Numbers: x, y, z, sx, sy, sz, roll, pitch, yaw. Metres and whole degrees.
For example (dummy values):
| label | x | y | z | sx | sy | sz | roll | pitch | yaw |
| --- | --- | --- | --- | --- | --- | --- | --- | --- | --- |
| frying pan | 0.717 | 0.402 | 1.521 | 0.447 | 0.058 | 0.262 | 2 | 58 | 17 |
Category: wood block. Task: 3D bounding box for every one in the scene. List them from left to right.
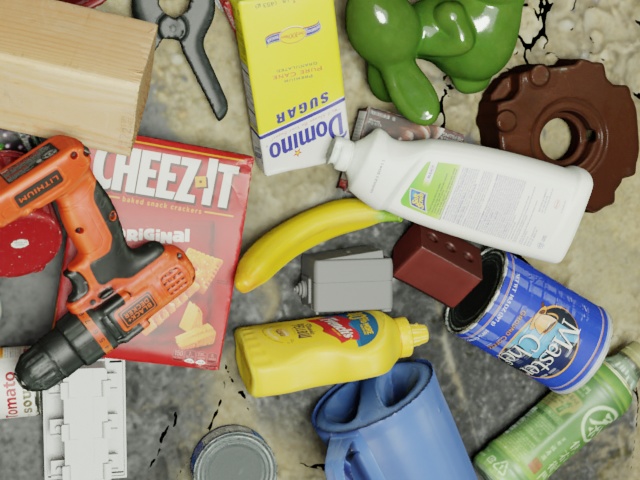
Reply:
| label | x | y | z | sx | sy | sz | roll | pitch | yaw |
| --- | --- | --- | --- | --- | --- | --- | --- | --- | --- |
| wood block | -0.255 | -0.154 | 0.939 | 0.206 | 0.090 | 0.090 | 13 | 49 | -6 |

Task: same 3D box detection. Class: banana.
| label | x | y | z | sx | sy | sz | roll | pitch | yaw |
| --- | --- | --- | --- | --- | --- | --- | --- | --- | --- |
| banana | -0.014 | -0.003 | 1.048 | 0.197 | 0.070 | 0.037 | -26 | 111 | -28 |

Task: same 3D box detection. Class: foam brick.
| label | x | y | z | sx | sy | sz | roll | pitch | yaw |
| --- | --- | --- | --- | --- | --- | --- | --- | --- | --- |
| foam brick | 0.119 | 0.023 | 1.092 | 0.078 | 0.053 | 0.051 | 28 | 126 | -16 |

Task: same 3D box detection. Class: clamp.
| label | x | y | z | sx | sy | sz | roll | pitch | yaw |
| --- | --- | --- | --- | --- | --- | --- | --- | --- | --- |
| clamp | -0.152 | -0.196 | 1.020 | 0.120 | 0.039 | 0.171 | -6 | 98 | -17 |

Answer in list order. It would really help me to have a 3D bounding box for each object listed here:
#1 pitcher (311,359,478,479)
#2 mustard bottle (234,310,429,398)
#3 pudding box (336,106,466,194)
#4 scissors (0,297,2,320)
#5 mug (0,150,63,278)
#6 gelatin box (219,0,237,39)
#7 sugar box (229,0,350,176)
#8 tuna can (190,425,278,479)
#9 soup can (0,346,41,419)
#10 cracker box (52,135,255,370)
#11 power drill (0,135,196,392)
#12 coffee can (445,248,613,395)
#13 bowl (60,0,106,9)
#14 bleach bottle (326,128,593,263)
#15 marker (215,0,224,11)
| label | x | y | z | sx | sy | sz | roll | pitch | yaw |
| --- | --- | --- | --- | --- | --- | --- | --- | --- | --- |
| pitcher | 0.093 | 0.256 | 1.079 | 0.149 | 0.145 | 0.243 | -28 | 105 | -7 |
| mustard bottle | 0.016 | 0.107 | 1.062 | 0.191 | 0.096 | 0.058 | -7 | 110 | -13 |
| pudding box | 0.083 | -0.079 | 1.088 | 0.113 | 0.039 | 0.090 | 14 | 93 | -15 |
| scissors | -0.353 | 0.022 | 0.951 | 0.096 | 0.016 | 0.201 | -51 | 137 | -27 |
| mug | -0.280 | -0.013 | 0.973 | 0.093 | 0.081 | 0.117 | -25 | 142 | -9 |
| gelatin box | -0.044 | -0.221 | 1.036 | 0.089 | 0.030 | 0.073 | -30 | 121 | -10 |
| sugar box | -0.026 | -0.156 | 1.025 | 0.093 | 0.048 | 0.176 | -15 | 116 | -12 |
| tuna can | -0.088 | 0.232 | 1.083 | 0.086 | 0.034 | 0.086 | -1 | 96 | -14 |
| soup can | -0.316 | 0.136 | 1.000 | 0.102 | 0.068 | 0.068 | -3 | 97 | -14 |
| cracker box | -0.161 | 0.010 | 1.022 | 0.164 | 0.072 | 0.214 | 9 | 93 | -15 |
| power drill | -0.219 | 0.020 | 0.917 | 0.184 | 0.057 | 0.187 | -38 | 123 | -16 |
| coffee can | 0.216 | 0.083 | 1.106 | 0.140 | 0.103 | 0.103 | 30 | 88 | -15 |
| bowl | -0.247 | -0.283 | 0.977 | 0.162 | 0.055 | 0.162 | -1 | 96 | -14 |
| bleach bottle | 0.131 | -0.058 | 1.044 | 0.250 | 0.068 | 0.102 | 17 | 102 | -9 |
| marker | -0.051 | -0.263 | 1.046 | 0.121 | 0.020 | 0.020 | -34 | 103 | -8 |
